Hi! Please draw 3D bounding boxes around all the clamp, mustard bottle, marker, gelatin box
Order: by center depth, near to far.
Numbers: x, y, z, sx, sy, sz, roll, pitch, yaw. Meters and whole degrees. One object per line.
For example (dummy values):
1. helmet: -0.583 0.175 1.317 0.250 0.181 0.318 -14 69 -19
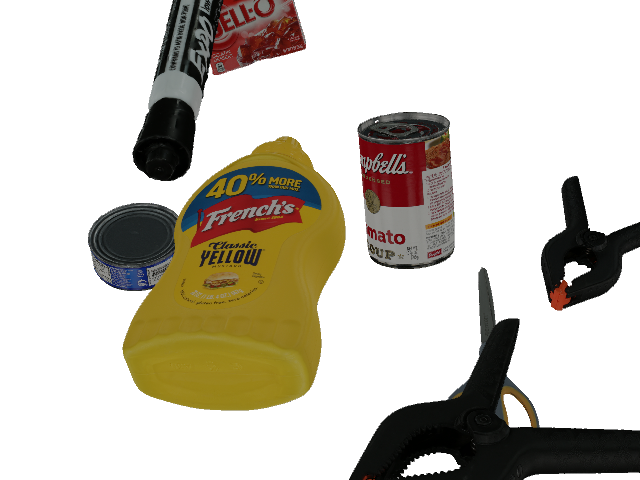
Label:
1. marker: -0.048 -0.064 0.377 0.020 0.020 0.121 0 44 3
2. mustard bottle: -0.036 0.005 0.593 0.096 0.058 0.191 -2 40 15
3. clamp: 0.100 0.119 0.676 0.209 0.036 0.165 -16 33 -22
4. gelatin box: -0.065 -0.196 0.953 0.089 0.073 0.030 -15 24 5
5. clamp: 0.269 0.000 1.091 0.120 0.039 0.171 29 52 32

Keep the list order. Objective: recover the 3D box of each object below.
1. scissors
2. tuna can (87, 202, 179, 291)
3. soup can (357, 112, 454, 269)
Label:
1. scissors: 0.140 0.114 0.987 0.096 0.202 0.016 -11 -36 -9
2. tuna can: -0.164 0.006 0.962 0.086 0.034 0.086 0 42 0
3. soup can: 0.065 -0.038 0.799 0.068 0.102 0.068 -5 23 2
